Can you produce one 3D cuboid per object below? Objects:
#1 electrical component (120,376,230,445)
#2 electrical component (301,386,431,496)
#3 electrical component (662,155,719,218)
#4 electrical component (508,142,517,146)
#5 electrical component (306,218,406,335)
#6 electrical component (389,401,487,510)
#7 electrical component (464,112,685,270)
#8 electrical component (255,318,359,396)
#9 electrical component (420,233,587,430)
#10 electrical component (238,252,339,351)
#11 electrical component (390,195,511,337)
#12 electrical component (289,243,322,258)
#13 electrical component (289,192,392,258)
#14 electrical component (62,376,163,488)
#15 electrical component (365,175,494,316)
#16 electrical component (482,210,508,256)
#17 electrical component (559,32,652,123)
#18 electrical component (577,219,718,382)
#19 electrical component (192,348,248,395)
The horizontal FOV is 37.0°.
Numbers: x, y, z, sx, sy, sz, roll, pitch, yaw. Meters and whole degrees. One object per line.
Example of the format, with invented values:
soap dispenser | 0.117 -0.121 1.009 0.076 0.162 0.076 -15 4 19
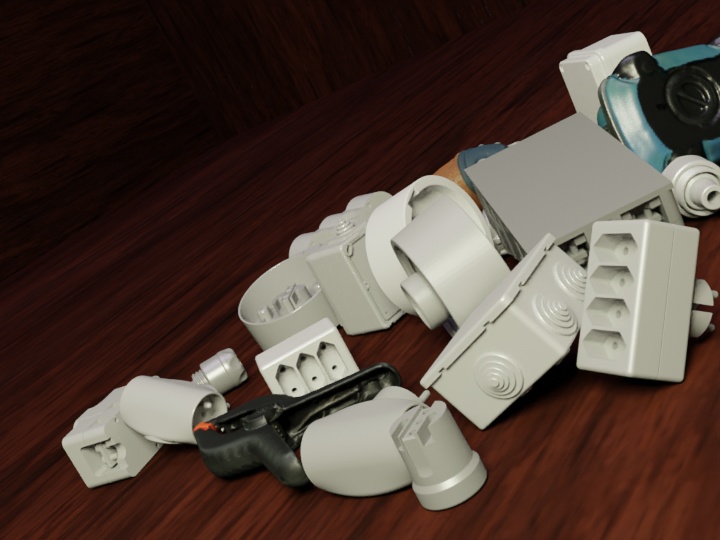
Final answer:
electrical component | -0.139 0.112 0.870 0.077 0.044 0.079 8 3 33
electrical component | 0.016 0.096 0.646 0.077 0.043 0.079 -16 18 40
electrical component | 0.244 -0.058 0.775 0.043 0.043 0.062 -27 15 4
electrical component | 0.113 -0.066 1.030 0.109 0.056 0.108 -22 15 23
electrical component | 0.000 0.000 0.918 0.061 0.096 0.062 -16 18 49
electrical component | 0.041 0.099 0.579 0.040 0.046 0.040 -26 13 7
electrical component | 0.157 -0.045 0.803 0.105 0.060 0.186 -26 24 3
electrical component | -0.043 0.072 0.842 0.066 0.047 0.077 -29 13 -5
electrical component | 0.093 0.038 0.640 0.099 0.048 0.099 -51 -4 38
electrical component | -0.059 0.032 0.982 0.099 0.064 0.099 -26 14 7
electrical component | 0.063 0.009 0.751 0.060 0.108 0.108 -35 14 -4
electrical component | -0.032 0.001 1.082 0.077 0.047 0.065 -25 14 10
electrical component | -0.005 -0.038 1.164 0.138 0.052 0.074 -37 16 -31
electrical component | -0.201 0.136 0.903 0.056 0.050 0.089 -20 16 27
electrical component | 0.052 -0.015 0.861 0.060 0.108 0.108 -24 13 41
electrical component | 0.138 -0.040 0.916 0.062 0.048 0.048 -14 17 18
electrical component | 0.240 -0.156 0.997 0.057 0.113 0.078 -27 13 -7
electrical component | 0.168 0.019 0.594 0.076 0.083 0.047 8 -3 -25
electrical component | -0.132 0.097 0.947 0.061 0.035 0.035 -31 14 -7
